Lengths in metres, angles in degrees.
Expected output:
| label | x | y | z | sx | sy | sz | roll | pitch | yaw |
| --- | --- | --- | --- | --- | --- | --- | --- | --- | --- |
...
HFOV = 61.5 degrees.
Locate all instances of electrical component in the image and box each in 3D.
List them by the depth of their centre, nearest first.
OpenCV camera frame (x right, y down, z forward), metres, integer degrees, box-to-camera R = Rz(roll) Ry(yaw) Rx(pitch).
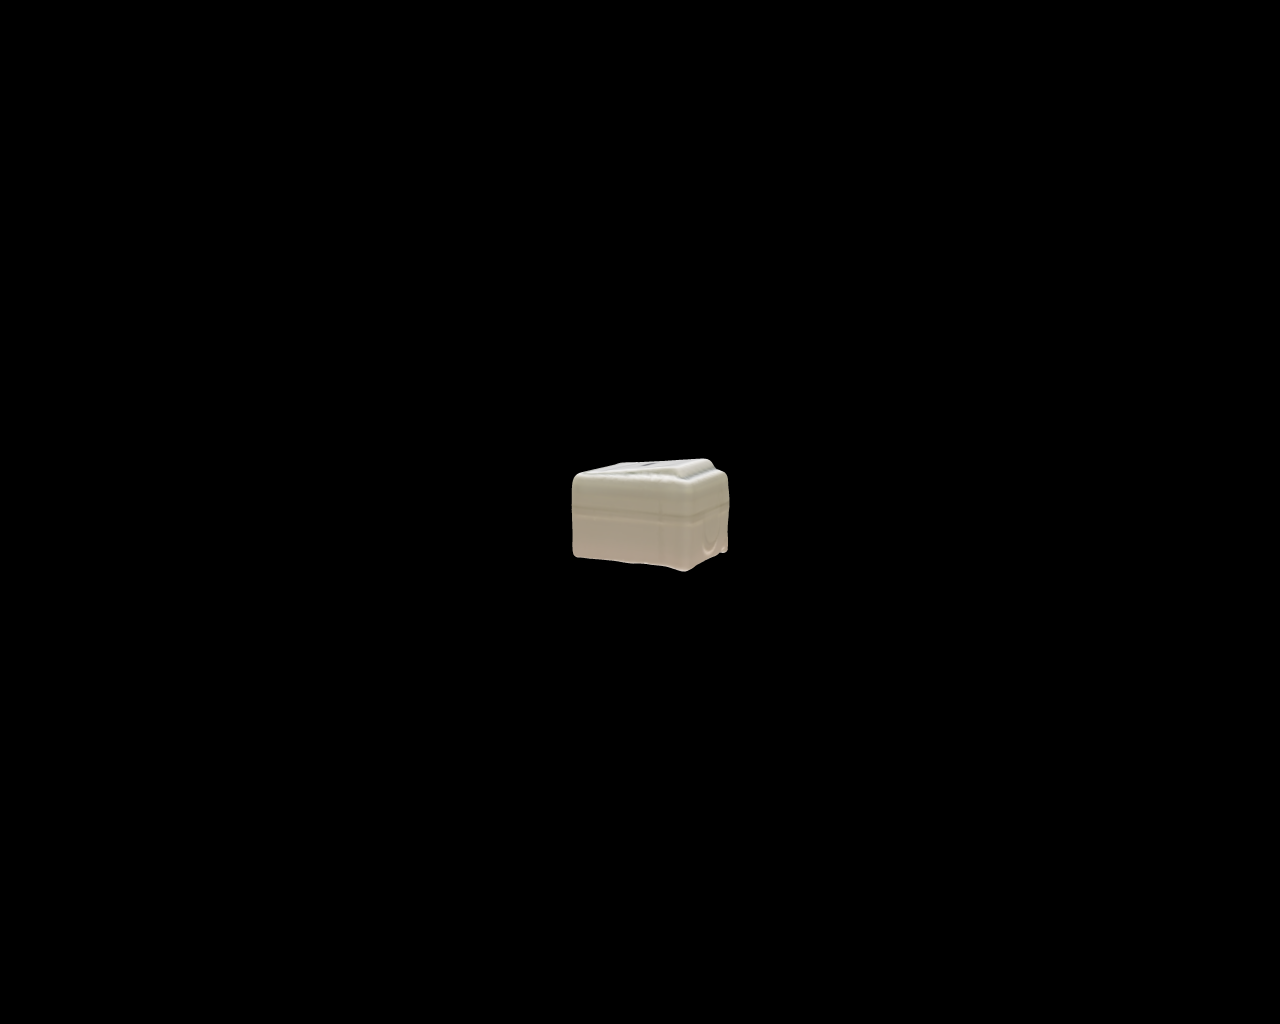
| label | x | y | z | sx | sy | sz | roll | pitch | yaw |
| --- | --- | --- | --- | --- | --- | --- | --- | --- | --- |
| electrical component | 0.001 | -0.003 | 0.650 | 0.096 | 0.061 | 0.062 | 5 | 12 | 28 |
